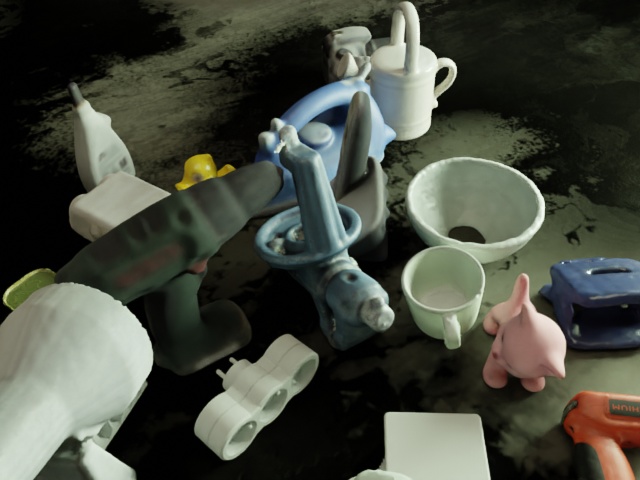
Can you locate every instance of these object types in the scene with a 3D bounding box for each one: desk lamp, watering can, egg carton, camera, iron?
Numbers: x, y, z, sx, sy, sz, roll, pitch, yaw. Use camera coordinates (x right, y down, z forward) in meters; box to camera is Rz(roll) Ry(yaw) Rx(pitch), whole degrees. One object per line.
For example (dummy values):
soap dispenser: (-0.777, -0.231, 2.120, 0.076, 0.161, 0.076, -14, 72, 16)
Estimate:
desk lamp: (-0.208, 0.171, 0.452, 0.117, 0.214, 0.203, 5, 46, 8)
watering can: (0.116, -0.254, 0.858, 0.173, 0.194, 0.100, -23, 49, -18)
egg carton: (-0.250, -0.028, 0.747, 0.150, 0.069, 0.107, 23, 52, 24)
camera: (0.078, -0.304, 0.974, 0.137, 0.101, 0.143, -11, 46, -7)
iron: (-0.013, -0.141, 0.793, 0.259, 0.141, 0.118, -34, 53, -26)

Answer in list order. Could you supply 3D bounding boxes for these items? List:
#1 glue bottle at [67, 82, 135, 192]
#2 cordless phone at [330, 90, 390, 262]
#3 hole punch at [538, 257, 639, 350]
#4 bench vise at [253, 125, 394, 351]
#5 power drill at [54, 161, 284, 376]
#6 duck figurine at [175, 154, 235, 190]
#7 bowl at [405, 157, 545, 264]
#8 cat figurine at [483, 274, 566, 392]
glue bottle: (-0.309, -0.138, 0.785, 0.037, 0.173, 0.078, 19, 50, 21)
cordless phone: (0.039, -0.072, 0.693, 0.094, 0.185, 0.147, -3, 46, 1)
hole punch: (0.308, 0.055, 0.620, 0.108, 0.091, 0.101, -4, 46, 0)
bench vise: (0.013, -0.005, 0.605, 0.206, 0.220, 0.122, 29, 54, 28)
power drill: (-0.131, 0.038, 0.580, 0.230, 0.209, 0.075, -25, 50, -20)
duck figurine: (-0.154, -0.079, 0.780, 0.077, 0.086, 0.105, 28, 54, 27)
bowl: (0.188, -0.026, 0.716, 0.167, 0.075, 0.167, -2, 46, 2)
cat figurine: (0.204, 0.093, 0.571, 0.067, 0.118, 0.128, 5, 46, 8)
